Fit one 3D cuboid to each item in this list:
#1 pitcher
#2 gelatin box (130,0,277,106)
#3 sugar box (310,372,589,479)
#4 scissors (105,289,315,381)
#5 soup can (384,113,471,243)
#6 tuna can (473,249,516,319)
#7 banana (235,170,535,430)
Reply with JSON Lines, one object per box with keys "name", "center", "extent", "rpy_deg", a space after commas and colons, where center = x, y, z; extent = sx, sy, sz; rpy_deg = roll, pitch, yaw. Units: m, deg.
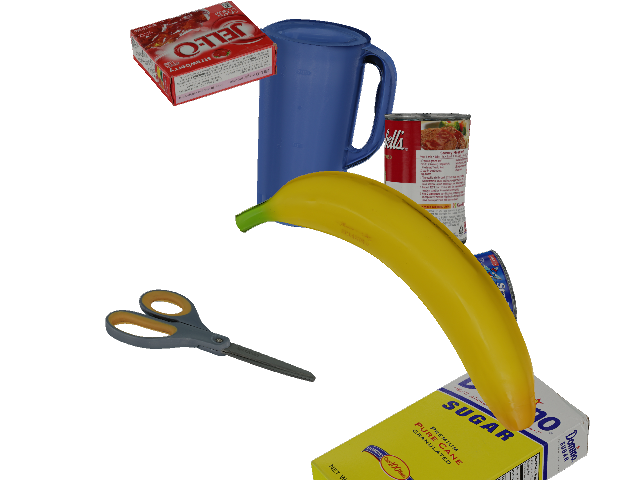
{"name": "pitcher", "center": [-0.007, -0.142, 1.312], "extent": [0.144, 0.243, 0.149], "rpy_deg": [-6, 26, -24]}
{"name": "gelatin box", "center": [-0.087, -0.142, 0.800], "extent": [0.089, 0.030, 0.073], "rpy_deg": [-22, 47, -22]}
{"name": "sugar box", "center": [0.092, 0.151, 0.744], "extent": [0.176, 0.048, 0.093], "rpy_deg": [-28, 40, -23]}
{"name": "scissors", "center": [-0.098, 0.085, 0.994], "extent": [0.202, 0.016, 0.096], "rpy_deg": [10, 29, 4]}
{"name": "soup can", "center": [0.084, -0.049, 0.848], "extent": [0.068, 0.102, 0.068], "rpy_deg": [0, 9, 0]}
{"name": "tuna can", "center": [0.176, 0.055, 1.129], "extent": [0.033, 0.086, 0.086], "rpy_deg": [-14, 1, -5]}
{"name": "banana", "center": [0.048, 0.019, 0.578], "extent": [0.198, 0.070, 0.037], "rpy_deg": [37, 24, 13]}
